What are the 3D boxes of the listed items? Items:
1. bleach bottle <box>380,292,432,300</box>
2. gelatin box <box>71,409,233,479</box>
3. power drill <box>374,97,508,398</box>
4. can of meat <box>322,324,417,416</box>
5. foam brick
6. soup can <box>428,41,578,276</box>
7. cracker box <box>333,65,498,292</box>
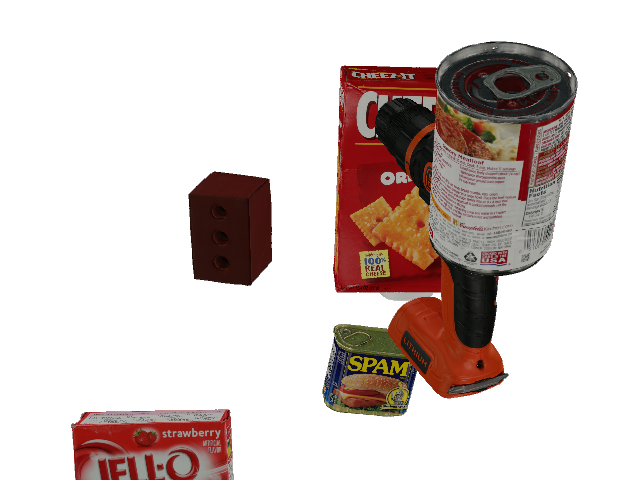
[{"bbox_3d":[0.100,-0.064,1.222,0.068,0.251,0.103,-2,23,-16],"label":"bleach bottle"},{"bbox_3d":[-0.094,0.136,0.608,0.089,0.073,0.030,-1,6,3],"label":"gelatin box"},{"bbox_3d":[0.088,0.005,0.778,0.057,0.188,0.185,-13,34,-19],"label":"power drill"},{"bbox_3d":[0.057,0.147,1.195,0.102,0.084,0.057,7,23,-11],"label":"can of meat"},{"bbox_3d":[-0.073,-0.010,0.878,0.053,0.078,0.051,6,24,18],"label":"foam brick"},{"bbox_3d":[0.091,-0.040,0.546,0.068,0.102,0.068,-1,42,1],"label":"soup can"},{"bbox_3d":[0.097,-0.056,1.034,0.164,0.214,0.072,1,21,-3],"label":"cracker box"}]
